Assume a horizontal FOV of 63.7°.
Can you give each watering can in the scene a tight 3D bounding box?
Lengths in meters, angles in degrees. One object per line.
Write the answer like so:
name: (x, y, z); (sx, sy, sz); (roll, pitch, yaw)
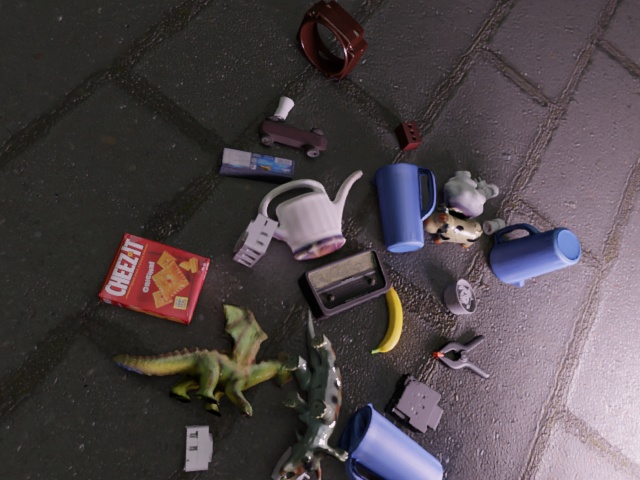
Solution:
watering can: (0.004, -0.071, 1.412); (0.350, 0.102, 0.226); (-18, 79, -24)

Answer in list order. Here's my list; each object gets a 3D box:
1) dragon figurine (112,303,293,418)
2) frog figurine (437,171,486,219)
dragon figurine: (-0.236, 0.263, 1.199); (0.407, 0.120, 0.248); (32, 57, -17)
frog figurine: (0.447, -0.145, 1.593); (0.138, 0.121, 0.161); (22, 76, 10)
